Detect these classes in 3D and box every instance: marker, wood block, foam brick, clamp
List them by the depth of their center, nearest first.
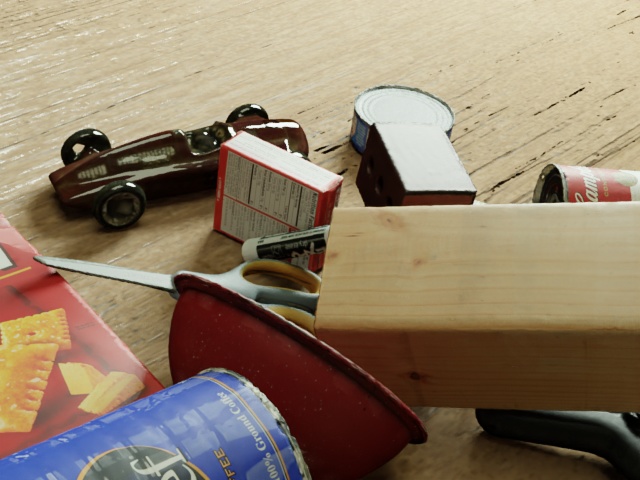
[{"bbox_3d":[0.110,0.040,0.620,0.206,0.091,0.090,-1,51,14],"label":"wood block"},{"bbox_3d":[0.181,0.116,0.637,0.120,0.039,0.172,-29,43,-31],"label":"clamp"},{"bbox_3d":[0.062,-0.036,0.704,0.051,0.053,0.078,-1,40,-18],"label":"foam brick"},{"bbox_3d":[-0.005,0.001,0.711,0.121,0.020,0.020,-10,19,42],"label":"marker"}]

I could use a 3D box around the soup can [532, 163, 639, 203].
[{"bbox_3d":[0.219,-0.020,0.801,0.102,0.068,0.068,4,37,-8],"label":"soup can"}]

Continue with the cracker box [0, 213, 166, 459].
[{"bbox_3d":[-0.195,0.082,0.575,0.163,0.072,0.214,-21,45,-35],"label":"cracker box"}]

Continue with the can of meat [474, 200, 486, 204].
[{"bbox_3d":[0.074,0.004,0.749,0.084,0.057,0.102,19,38,8],"label":"can of meat"}]

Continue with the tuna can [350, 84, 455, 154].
[{"bbox_3d":[0.069,-0.096,0.899,0.086,0.034,0.086,5,37,-4],"label":"tuna can"}]

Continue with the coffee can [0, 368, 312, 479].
[{"bbox_3d":[-0.087,0.128,0.466,0.140,0.103,0.103,-20,45,-36],"label":"coffee can"}]

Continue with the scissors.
[{"bbox_3d":[-0.068,0.042,0.655,0.201,0.016,0.096,0,43,-41],"label":"scissors"}]

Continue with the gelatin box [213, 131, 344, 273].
[{"bbox_3d":[-0.030,-0.026,0.753,0.089,0.073,0.030,25,39,21],"label":"gelatin box"}]

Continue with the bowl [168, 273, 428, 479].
[{"bbox_3d":[-0.025,0.085,0.571,0.162,0.162,0.055,27,73,23],"label":"bowl"}]
